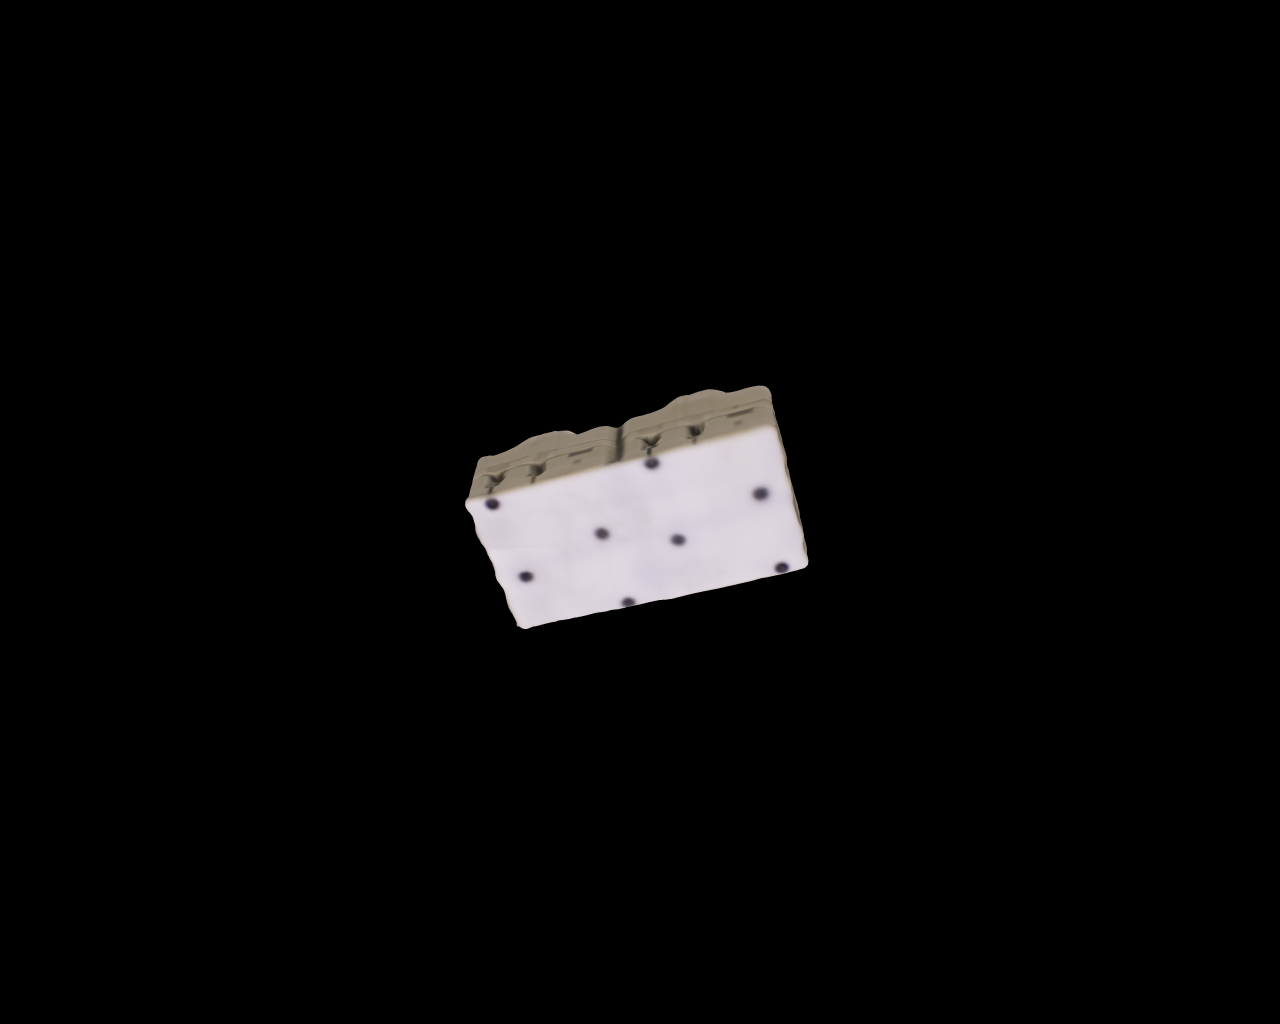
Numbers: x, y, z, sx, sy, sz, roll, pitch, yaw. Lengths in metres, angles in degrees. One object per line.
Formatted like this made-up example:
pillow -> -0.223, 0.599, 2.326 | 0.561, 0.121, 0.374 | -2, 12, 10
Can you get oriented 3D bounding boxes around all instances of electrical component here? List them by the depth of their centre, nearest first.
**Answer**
electrical component -> 0.001, -0.003, 0.650 | 0.186, 0.105, 0.060 | -14, 32, 9
